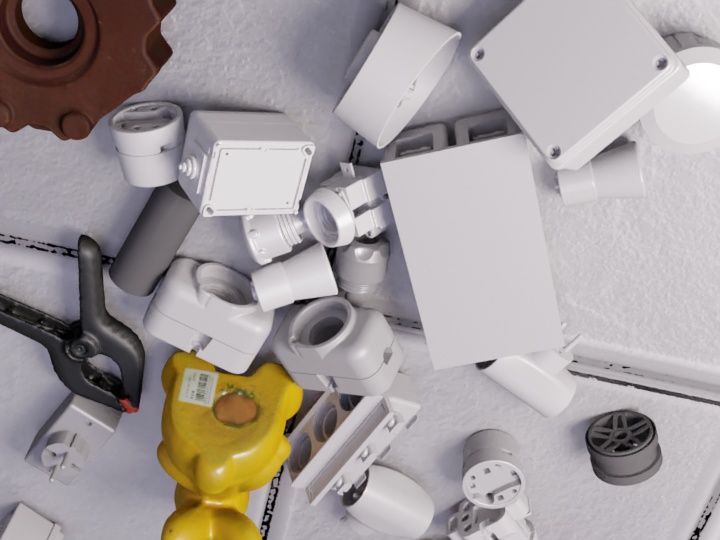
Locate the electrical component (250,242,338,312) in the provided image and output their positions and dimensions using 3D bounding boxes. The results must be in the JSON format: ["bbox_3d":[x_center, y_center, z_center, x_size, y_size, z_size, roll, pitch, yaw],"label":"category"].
[{"bbox_3d":[-0.055,0.008,0.862,0.065,0.044,0.044,-18,118,-3],"label":"electrical component"}]

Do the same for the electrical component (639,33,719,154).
[{"bbox_3d":[0.238,-0.129,0.777,0.080,0.051,0.080,1,120,2],"label":"electrical component"}]

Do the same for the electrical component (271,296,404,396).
[{"bbox_3d":[-0.020,0.061,0.874,0.095,0.053,0.059,2,139,34],"label":"electrical component"}]

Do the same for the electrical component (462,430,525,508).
[{"bbox_3d":[0.118,0.176,0.959,0.055,0.047,0.055,1,120,2],"label":"electrical component"}]

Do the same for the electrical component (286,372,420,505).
[{"bbox_3d":[-0.008,0.137,0.932,0.063,0.078,0.121,19,121,-34],"label":"electrical component"}]

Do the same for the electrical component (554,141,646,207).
[{"bbox_3d":[0.182,-0.070,0.820,0.065,0.044,0.044,-10,119,14],"label":"electrical component"}]

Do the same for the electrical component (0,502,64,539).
[{"bbox_3d":[-0.343,0.294,1.013,0.056,0.108,0.108,38,115,-15],"label":"electrical component"}]

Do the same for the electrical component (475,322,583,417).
[{"bbox_3d":[0.152,0.075,0.902,0.077,0.043,0.079,36,115,-17],"label":"electrical component"}]

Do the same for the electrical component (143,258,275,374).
[{"bbox_3d":[-0.121,0.034,0.884,0.095,0.053,0.059,27,117,-12],"label":"electrical component"}]

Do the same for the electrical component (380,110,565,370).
[{"bbox_3d":[0.089,-0.023,0.839,0.105,0.060,0.186,-11,119,9],"label":"electrical component"}]

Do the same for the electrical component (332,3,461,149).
[{"bbox_3d":[0.026,-0.136,0.759,0.064,0.099,0.099,31,117,-8],"label":"electrical component"}]

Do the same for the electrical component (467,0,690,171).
[{"bbox_3d":[0.150,-0.142,0.743,0.109,0.056,0.108,-41,74,22],"label":"electrical component"}]

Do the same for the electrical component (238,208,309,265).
[{"bbox_3d":[-0.062,-0.034,0.849,0.062,0.048,0.048,-18,118,5],"label":"electrical component"}]

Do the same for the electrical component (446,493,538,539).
[{"bbox_3d":[0.127,0.239,0.990,0.078,0.058,0.057,-31,111,18],"label":"electrical component"}]

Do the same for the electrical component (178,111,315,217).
[{"bbox_3d":[-0.093,-0.081,0.797,0.096,0.061,0.061,-3,125,-32],"label":"electrical component"}]

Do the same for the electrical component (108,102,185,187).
[{"bbox_3d":[-0.158,-0.094,0.813,0.055,0.055,0.047,-3,123,4],"label":"electrical component"}]

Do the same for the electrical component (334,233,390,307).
[{"bbox_3d":[0.000,0.000,0.866,0.043,0.043,0.062,8,121,-2],"label":"electrical component"}]

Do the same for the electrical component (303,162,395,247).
[{"bbox_3d":[-0.010,-0.048,0.824,0.048,0.055,0.066,14,128,48],"label":"electrical component"}]

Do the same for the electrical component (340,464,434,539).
[{"bbox_3d":[0.014,0.220,0.990,0.077,0.043,0.079,31,130,-24],"label":"electrical component"}]

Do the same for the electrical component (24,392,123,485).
[{"bbox_3d":[-0.257,0.156,0.947,0.047,0.075,0.083,35,115,-16],"label":"electrical component"}]
